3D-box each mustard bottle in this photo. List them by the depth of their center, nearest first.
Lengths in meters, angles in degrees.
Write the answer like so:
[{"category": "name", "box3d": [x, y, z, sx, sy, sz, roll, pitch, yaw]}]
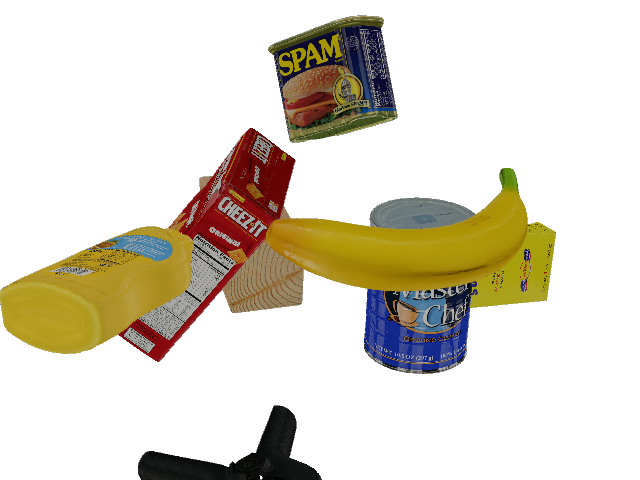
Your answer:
[{"category": "mustard bottle", "box3d": [-0.161, 0.030, 0.864, 0.096, 0.058, 0.191, 4, 19, 26]}]

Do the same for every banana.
[{"category": "banana", "box3d": [0.062, 0.001, 0.652, 0.197, 0.037, 0.070, -12, 47, -34]}]

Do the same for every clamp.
[{"category": "clamp", "box3d": [-0.057, 0.165, 0.716, 0.120, 0.039, 0.172, -20, 17, -10]}]

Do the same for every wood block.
[{"category": "wood block", "box3d": [-0.089, -0.003, 1.336, 0.090, 0.090, 0.206, -6, 29, -14]}]

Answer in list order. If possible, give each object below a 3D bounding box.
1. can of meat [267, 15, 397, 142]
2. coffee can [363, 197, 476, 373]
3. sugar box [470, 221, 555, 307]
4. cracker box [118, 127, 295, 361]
[{"category": "can of meat", "box3d": [0.011, -0.133, 0.897, 0.102, 0.084, 0.057, -12, -1, 40]}, {"category": "coffee can", "box3d": [0.096, 0.042, 1.027, 0.103, 0.140, 0.103, 1, 24, -1]}, {"category": "sugar box", "box3d": [0.192, 0.032, 1.277, 0.176, 0.093, 0.048, -5, 20, -24]}, {"category": "cracker box", "box3d": [-0.123, 0.001, 1.124, 0.072, 0.214, 0.164, 36, 23, -13]}]
